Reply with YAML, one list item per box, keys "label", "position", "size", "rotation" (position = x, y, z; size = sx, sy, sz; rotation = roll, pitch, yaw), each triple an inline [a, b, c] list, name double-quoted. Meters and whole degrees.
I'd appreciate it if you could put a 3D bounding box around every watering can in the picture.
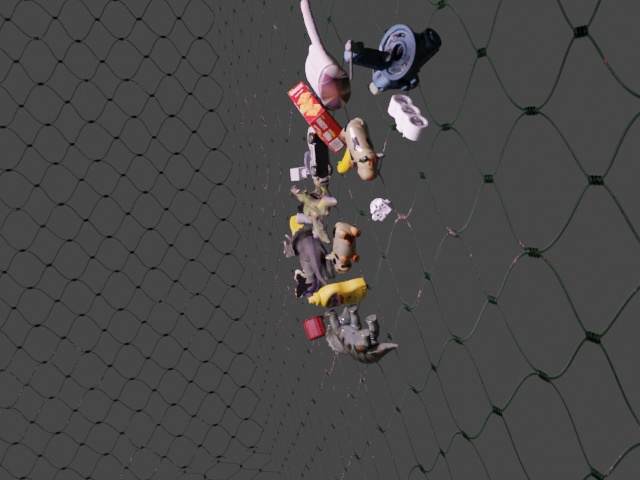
- label: "watering can"
  position: [0.008, -0.550, 1.606]
  size: [0.339, 0.104, 0.229]
  rotation: [74, 173, -45]

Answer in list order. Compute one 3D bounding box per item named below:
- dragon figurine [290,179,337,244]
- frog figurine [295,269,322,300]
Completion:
- label: "dragon figurine"
  position: [0.006, -0.096, 1.913]
  size: [0.415, 0.123, 0.239]
  rotation: [45, 157, 63]
- label: "frog figurine"
  position: [-0.040, 0.180, 2.152]
  size: [0.139, 0.122, 0.159]
  rotation: [68, -166, 12]
